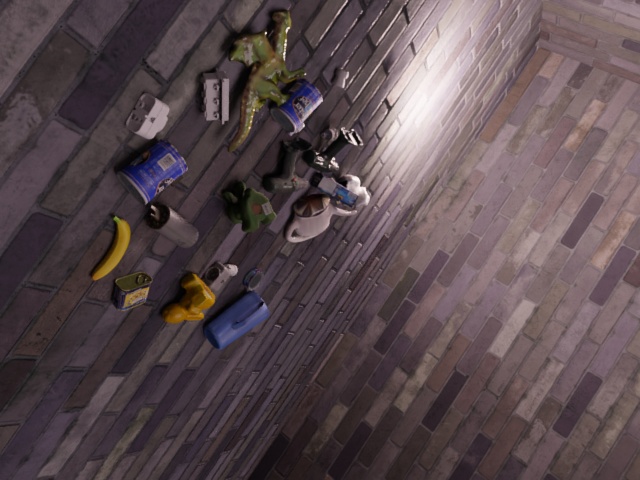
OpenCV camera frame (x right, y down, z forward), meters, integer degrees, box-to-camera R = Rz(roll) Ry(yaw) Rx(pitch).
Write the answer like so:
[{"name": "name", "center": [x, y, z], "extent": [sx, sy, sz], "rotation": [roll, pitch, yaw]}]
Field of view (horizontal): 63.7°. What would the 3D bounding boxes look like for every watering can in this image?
[{"name": "watering can", "center": [0.006, -0.107, 2.121], "extent": [0.106, 0.350, 0.219], "rotation": [51, 158, 31]}]

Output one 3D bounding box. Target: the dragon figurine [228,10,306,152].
[{"name": "dragon figurine", "center": [-0.180, -0.458, 1.413], "extent": [0.123, 0.414, 0.238], "rotation": [24, 165, 34]}]

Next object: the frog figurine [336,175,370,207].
[{"name": "frog figurine", "center": [0.142, -0.210, 2.231], "extent": [0.159, 0.136, 0.124], "rotation": [5, -168, -36]}]
